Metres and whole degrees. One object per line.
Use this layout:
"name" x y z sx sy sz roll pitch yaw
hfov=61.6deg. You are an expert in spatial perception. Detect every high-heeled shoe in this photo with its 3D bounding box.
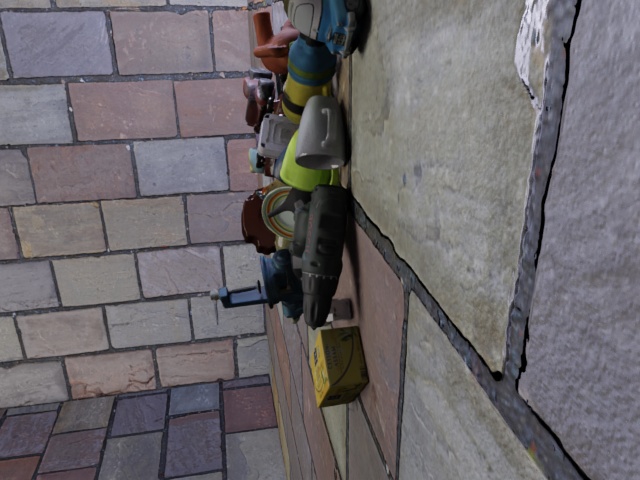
"high-heeled shoe" -0.002 -0.003 1.094 0.248 0.145 0.086 58 -160 -23

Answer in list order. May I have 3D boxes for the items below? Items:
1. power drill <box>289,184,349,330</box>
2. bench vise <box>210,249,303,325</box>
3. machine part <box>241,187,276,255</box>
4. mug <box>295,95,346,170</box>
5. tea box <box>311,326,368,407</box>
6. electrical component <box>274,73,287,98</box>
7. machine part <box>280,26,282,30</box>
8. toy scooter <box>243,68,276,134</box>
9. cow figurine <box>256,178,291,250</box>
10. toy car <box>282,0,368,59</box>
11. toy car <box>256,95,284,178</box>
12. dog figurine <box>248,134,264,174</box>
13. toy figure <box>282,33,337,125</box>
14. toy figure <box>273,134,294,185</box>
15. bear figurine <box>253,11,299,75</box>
"power drill" -0.009 0.017 0.924 0.207 0.086 0.231 -112 30 -81
"bench vise" -0.123 0.118 1.216 0.223 0.241 0.129 85 173 -55
"machine part" -0.110 -0.049 1.318 0.056 0.179 0.179 119 145 -69
"mug" 0.003 -0.176 0.852 0.109 0.081 0.107 129 143 -76
"tea box" 0.028 0.221 0.925 0.169 0.068 0.098 100 162 -60
"electrical component" -0.071 -0.376 1.243 0.134 0.058 0.115 122 140 -74
"machine part" -0.072 -0.475 1.258 0.139 0.039 0.084 -137 47 -78
"toy scooter" -0.149 -0.337 1.308 0.184 0.075 0.135 -114 31 -58
"cow figurine" -0.072 -0.054 1.202 0.086 0.127 0.194 -133 38 -67
"toy car" 0.001 -0.323 0.716 0.109 0.103 0.161 109 156 -70
"toy car" -0.084 -0.231 1.170 0.053 0.089 0.202 105 176 -71
"dog figurine" -0.121 -0.287 1.395 0.191 0.109 0.219 -53 -34 -72
"toy figure" -0.019 -0.272 0.890 0.180 0.089 0.082 95 172 -56
"toy figure" -0.035 -0.180 1.039 0.154 0.058 0.064 -56 20 16
"bear figurine" -0.060 -0.375 1.001 0.196 0.120 0.131 -147 57 -76
